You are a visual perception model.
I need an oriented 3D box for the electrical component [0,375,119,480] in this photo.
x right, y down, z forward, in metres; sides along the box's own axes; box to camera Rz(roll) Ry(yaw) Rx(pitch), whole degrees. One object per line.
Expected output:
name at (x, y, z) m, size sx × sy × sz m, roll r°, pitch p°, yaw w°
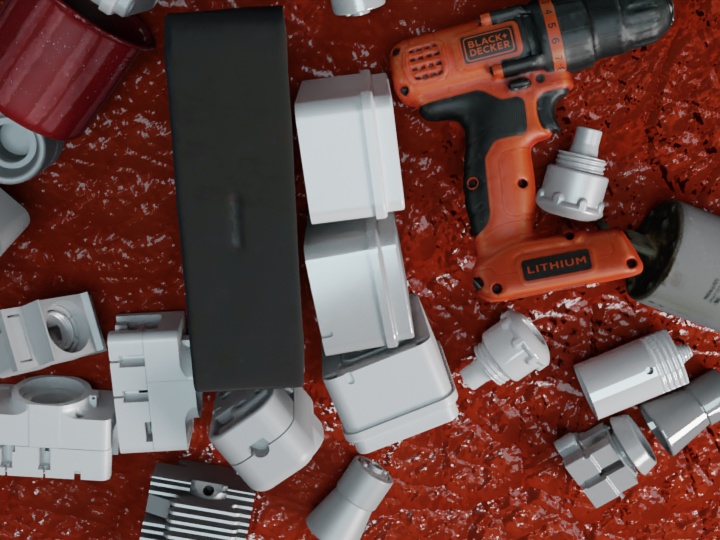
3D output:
electrical component at (-0.219, 0.110, 0.764) m, size 0.089 × 0.050 × 0.055 m, roll 4°, pitch 108°, yaw -5°

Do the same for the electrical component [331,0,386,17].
electrical component at (-0.006, -0.195, 0.685) m, size 0.044 × 0.044 × 0.065 m, roll -13°, pitch 113°, yaw 1°

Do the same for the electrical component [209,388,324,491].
electrical component at (-0.064, 0.107, 0.749) m, size 0.054 × 0.095 × 0.059 m, roll -35°, pitch 106°, yaw 8°

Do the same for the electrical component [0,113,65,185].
electrical component at (-0.226, -0.085, 0.702) m, size 0.055 × 0.047 × 0.055 m, roll -1°, pitch 108°, yaw -3°

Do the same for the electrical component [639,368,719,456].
electrical component at (0.247, 0.102, 0.795) m, size 0.065 × 0.044 × 0.044 m, roll -32°, pitch 107°, yaw 2°

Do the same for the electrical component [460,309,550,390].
electrical component at (0.101, 0.062, 0.772) m, size 0.062 × 0.048 × 0.048 m, roll -37°, pitch 106°, yaw 16°

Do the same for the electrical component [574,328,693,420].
electrical component at (0.202, 0.073, 0.781) m, size 0.081 × 0.043 × 0.043 m, roll -23°, pitch 108°, yaw 4°

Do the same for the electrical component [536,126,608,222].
electrical component at (0.149, -0.066, 0.734) m, size 0.048 × 0.048 × 0.062 m, roll 13°, pitch 97°, yaw -7°

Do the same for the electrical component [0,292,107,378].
electrical component at (-0.217, 0.046, 0.732) m, size 0.064 × 0.081 × 0.042 m, roll -21°, pitch 84°, yaw 31°

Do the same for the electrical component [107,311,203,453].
electrical component at (-0.142, 0.078, 0.758) m, size 0.056 × 0.050 × 0.089 m, roll -3°, pitch 108°, yaw -2°

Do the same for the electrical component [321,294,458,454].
electrical component at (0.019, 0.068, 0.732) m, size 0.078 × 0.113 × 0.057 m, roll -22°, pitch 105°, yaw 4°

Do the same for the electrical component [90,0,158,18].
electrical component at (-0.129, -0.211, 0.636) m, size 0.056 × 0.108 × 0.108 m, roll 32°, pitch 103°, yaw -10°

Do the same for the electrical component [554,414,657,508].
electrical component at (0.186, 0.139, 0.801) m, size 0.055 × 0.048 × 0.066 m, roll -33°, pitch 107°, yaw 15°

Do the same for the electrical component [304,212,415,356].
electrical component at (0.000, 0.000, 0.709) m, size 0.057 × 0.113 × 0.078 m, roll -10°, pitch 108°, yaw 3°

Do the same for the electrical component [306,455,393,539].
electrical component at (-0.005, 0.172, 0.802) m, size 0.044 × 0.044 × 0.065 m, roll 31°, pitch 99°, yaw -12°

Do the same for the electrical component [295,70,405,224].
electrical component at (-0.006, -0.080, 0.683) m, size 0.057 × 0.113 × 0.078 m, roll -7°, pitch 108°, yaw 2°
